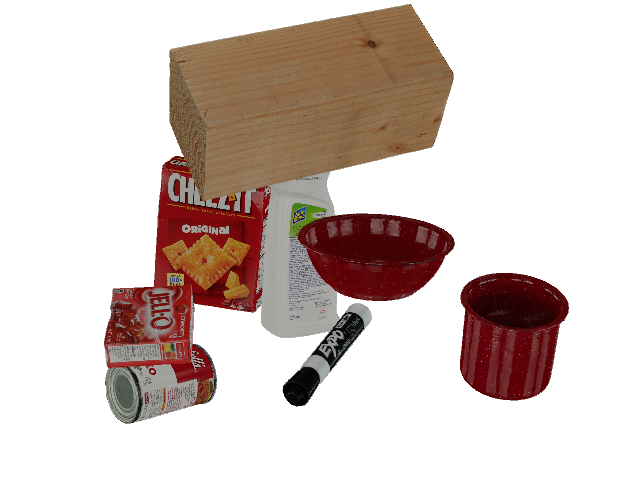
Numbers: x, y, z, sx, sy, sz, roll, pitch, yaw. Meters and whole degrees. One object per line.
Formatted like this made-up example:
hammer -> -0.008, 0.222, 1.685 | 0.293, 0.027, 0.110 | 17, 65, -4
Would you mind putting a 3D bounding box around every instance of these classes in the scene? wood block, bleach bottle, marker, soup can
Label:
wood block -> -0.010, -0.113, 0.861 | 0.205, 0.091, 0.090 | -14, -33, -18
bleach bottle -> -0.019, -0.008, 1.323 | 0.102, 0.251, 0.068 | -8, 22, -33
marker -> 0.005, 0.076, 0.722 | 0.020, 0.020, 0.121 | 0, 23, 25
soup can -> -0.173, 0.155, 1.157 | 0.102, 0.068, 0.069 | -9, 6, -43

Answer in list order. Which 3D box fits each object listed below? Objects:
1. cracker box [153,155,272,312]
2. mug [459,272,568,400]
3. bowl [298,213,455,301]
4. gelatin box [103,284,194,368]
cracker box -> -0.162, -0.008, 1.620 | 0.164, 0.214, 0.072 | 9, 18, 8
mug -> 0.166, 0.081, 0.953 | 0.093, 0.081, 0.117 | -1, 30, -4
bowl -> 0.057, 0.021, 1.103 | 0.162, 0.055, 0.162 | 2, 18, -1
gelatin box -> -0.150, 0.074, 0.945 | 0.073, 0.030, 0.089 | -3, 31, -3
